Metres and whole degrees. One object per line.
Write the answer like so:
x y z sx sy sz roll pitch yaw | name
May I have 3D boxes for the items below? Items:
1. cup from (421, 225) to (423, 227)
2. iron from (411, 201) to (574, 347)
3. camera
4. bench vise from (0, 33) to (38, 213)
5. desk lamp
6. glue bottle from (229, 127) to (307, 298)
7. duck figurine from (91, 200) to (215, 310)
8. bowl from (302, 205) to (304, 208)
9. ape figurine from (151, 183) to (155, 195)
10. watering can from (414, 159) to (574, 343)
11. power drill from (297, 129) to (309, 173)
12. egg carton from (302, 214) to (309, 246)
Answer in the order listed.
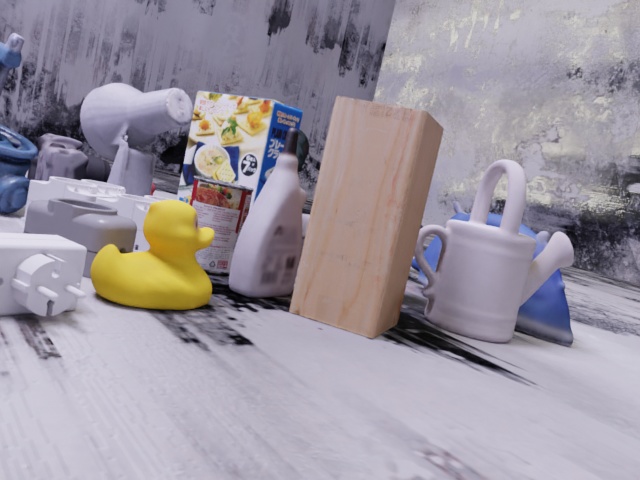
0.121 0.002 1.017 0.118 0.095 0.091 11 6 -12 | cup
0.246 0.032 0.774 0.119 0.141 0.257 9 7 -33 | iron
-0.467 -0.141 1.090 0.137 0.101 0.142 7 8 -43 | camera
-0.447 -0.157 0.710 0.207 0.220 0.121 12 6 -3 | bench vise
-0.279 -0.136 0.894 0.202 0.213 0.118 17 7 33 | desk lamp
-0.043 -0.028 0.584 0.037 0.173 0.078 17 7 34 | glue bottle
-0.132 0.008 0.475 0.105 0.086 0.077 7 9 -45 | duck figurine
-0.121 -0.060 1.188 0.167 0.075 0.167 13 6 -1 | bowl
-0.361 -0.117 1.127 0.078 0.092 0.076 12 6 -4 | ape figurine
0.195 0.008 0.644 0.173 0.194 0.100 9 7 -29 | watering can
-0.068 -0.095 0.986 0.075 0.208 0.229 12 6 -5 | power drill
0.008 0.003 0.893 0.107 0.069 0.149 9 7 -34 | egg carton
